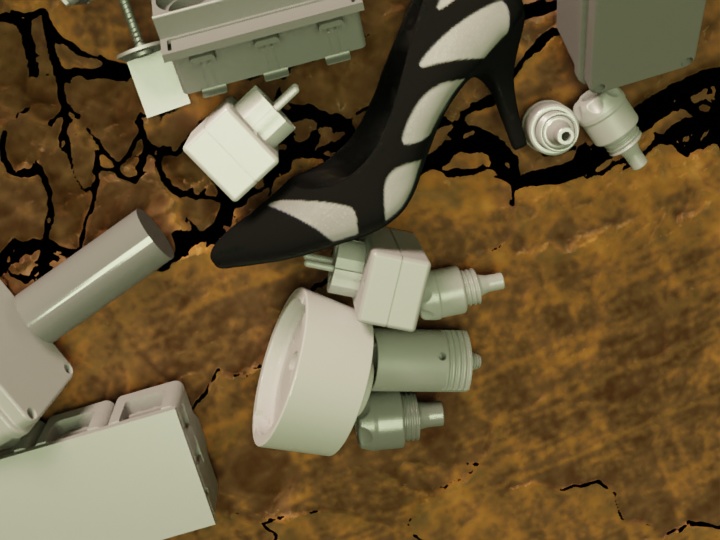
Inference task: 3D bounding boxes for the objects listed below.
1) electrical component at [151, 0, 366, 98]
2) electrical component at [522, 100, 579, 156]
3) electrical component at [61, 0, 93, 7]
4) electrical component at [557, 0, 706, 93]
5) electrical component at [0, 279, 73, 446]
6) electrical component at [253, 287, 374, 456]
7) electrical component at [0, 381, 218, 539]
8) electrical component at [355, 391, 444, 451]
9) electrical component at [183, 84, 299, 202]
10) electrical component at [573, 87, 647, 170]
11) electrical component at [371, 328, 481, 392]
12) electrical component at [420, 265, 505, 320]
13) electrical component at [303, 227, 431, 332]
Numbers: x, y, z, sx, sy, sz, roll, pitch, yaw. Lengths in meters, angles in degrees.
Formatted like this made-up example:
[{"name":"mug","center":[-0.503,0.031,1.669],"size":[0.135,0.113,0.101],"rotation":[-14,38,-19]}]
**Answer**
[{"name":"electrical component","center":[-0.061,-0.156,0.666],"size":[0.121,0.078,0.063],"rotation":[-15,135,0]},{"name":"electrical component","center":[0.127,-0.091,0.703],"size":[0.035,0.061,0.035],"rotation":[-1,105,-4]},{"name":"electrical component","center":[-0.180,-0.214,0.645],"size":[0.061,0.061,0.096],"rotation":[-40,104,6]},{"name":"electrical component","center":[0.166,-0.169,0.656],"size":[0.078,0.057,0.113],"rotation":[-17,150,0]},{"name":"electrical component","center":[-0.251,0.055,0.699],"size":[0.057,0.078,0.113],"rotation":[-30,106,20]},{"name":"electrical component","center":[-0.026,0.071,0.713],"size":[0.060,0.108,0.108],"rotation":[17,103,-15]},{"name":"electrical component","center":[-0.183,0.143,0.741],"size":[0.150,0.061,0.089],"rotation":[-16,106,0]},{"name":"electrical component","center":[0.027,0.104,0.757],"size":[0.062,0.043,0.043],"rotation":[-5,105,-5]},{"name":"electrical component","center":[-0.067,-0.091,0.685],"size":[0.077,0.065,0.047],"rotation":[-42,104,7]},{"name":"electrical component","center":[0.172,-0.094,0.720],"size":[0.035,0.035,0.061],"rotation":[-37,107,6]},{"name":"electrical component","center":[0.045,0.063,0.746],"size":[0.081,0.043,0.043],"rotation":[2,105,-16]},{"name":"electrical component","center":[0.069,0.013,0.740],"size":[0.061,0.035,0.035],"rotation":[-11,106,-4]},{"name":"electrical component","center":[0.000,0.000,0.706],"size":[0.076,0.083,0.047],"rotation":[11,104,-7]}]
